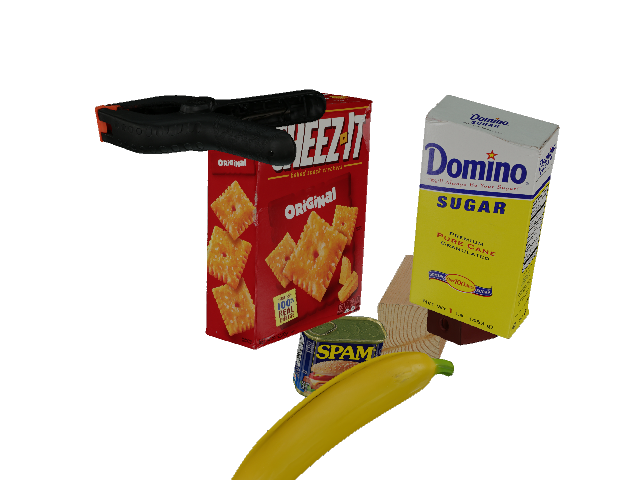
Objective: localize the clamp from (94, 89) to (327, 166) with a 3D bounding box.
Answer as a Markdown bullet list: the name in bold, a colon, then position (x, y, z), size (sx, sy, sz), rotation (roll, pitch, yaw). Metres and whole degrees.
- **clamp**: position (-0.079, -0.089, 0.794), size (0.172, 0.039, 0.120), rotation (8, 20, 19)

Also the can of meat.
- **can of meat**: position (0.021, 0.139, 1.267), size (0.102, 0.084, 0.057), rotation (4, 24, -14)

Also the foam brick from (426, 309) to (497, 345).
- **foam brick**: position (0.141, 0.057, 1.052), size (0.051, 0.078, 0.053), rotation (-11, 19, -34)

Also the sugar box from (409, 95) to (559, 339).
- **sugar box**: position (0.122, -0.016, 0.821), size (0.093, 0.176, 0.048), rotation (19, 41, 25)

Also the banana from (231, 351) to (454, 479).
- **banana**: position (0.006, 0.130, 0.724), size (0.198, 0.069, 0.037), rotation (-33, 43, -3)

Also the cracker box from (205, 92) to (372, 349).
- **cracker box**: position (-0.027, -0.024, 0.986), size (0.072, 0.214, 0.163), rotation (13, 17, 36)

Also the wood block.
- **wood block**: position (0.152, 0.099, 1.610), size (0.091, 0.090, 0.205), rotation (4, 20, 15)
